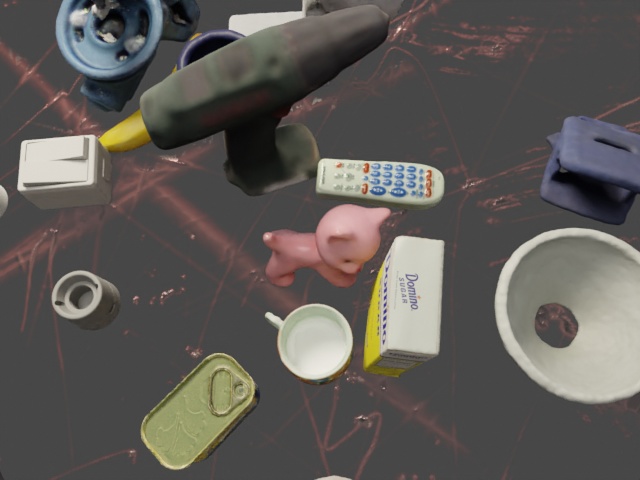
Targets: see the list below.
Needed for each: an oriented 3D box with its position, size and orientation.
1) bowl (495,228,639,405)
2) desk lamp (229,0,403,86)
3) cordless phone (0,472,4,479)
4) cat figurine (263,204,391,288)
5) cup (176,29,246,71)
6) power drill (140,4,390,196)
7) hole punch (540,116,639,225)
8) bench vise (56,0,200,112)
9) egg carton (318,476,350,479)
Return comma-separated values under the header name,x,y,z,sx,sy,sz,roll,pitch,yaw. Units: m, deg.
name,x,y,z,sx,sy,sz,roll,pitch,yaw
bowl,0.247,0.077,0.563,0.167,0.075,0.167,0,71,0
desk lamp,-0.011,-0.260,0.607,0.203,0.213,0.118,-3,71,0
cordless phone,-0.349,0.211,0.463,0.094,0.185,0.147,-39,75,-12
cat figurine,0.005,0.002,0.568,0.128,0.118,0.067,-1,71,0
cup,-0.109,-0.158,0.635,0.091,0.095,0.118,20,72,7
power drill,-0.048,-0.127,0.564,0.229,0.208,0.075,-19,72,-6
hole punch,0.300,-0.085,0.610,0.108,0.091,0.101,20,72,7
bench vise,-0.219,-0.270,0.608,0.121,0.220,0.207,10,71,4
egg carton,-0.024,0.274,0.500,0.150,0.069,0.107,-17,72,-5
